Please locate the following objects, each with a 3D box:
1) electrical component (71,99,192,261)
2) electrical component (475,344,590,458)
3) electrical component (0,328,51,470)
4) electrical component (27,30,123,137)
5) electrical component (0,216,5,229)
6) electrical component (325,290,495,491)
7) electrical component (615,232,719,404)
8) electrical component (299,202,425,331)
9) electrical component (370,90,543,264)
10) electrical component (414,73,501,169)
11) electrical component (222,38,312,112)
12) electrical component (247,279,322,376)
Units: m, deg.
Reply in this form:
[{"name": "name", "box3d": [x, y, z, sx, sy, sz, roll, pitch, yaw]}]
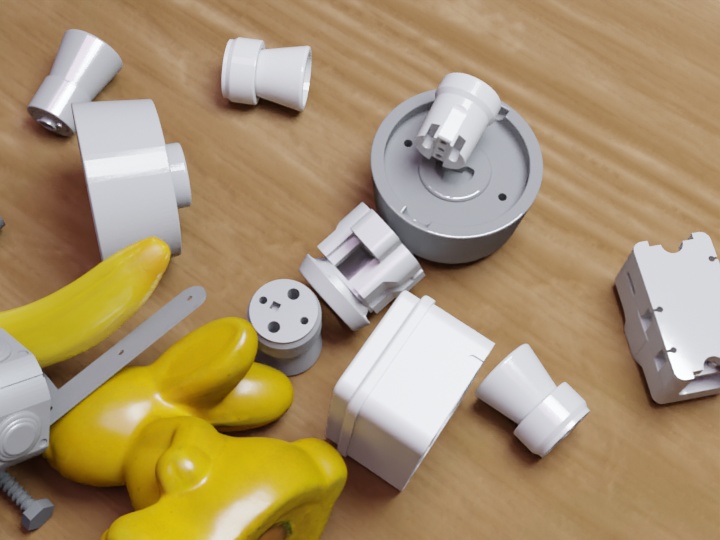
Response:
[{"name": "electrical component", "box3d": [-0.138, -0.054, 0.666, 0.060, 0.108, 0.108, -11, 66, -14]}, {"name": "electrical component", "box3d": [0.104, 0.079, 0.645, 0.045, 0.045, 0.055, -39, 73, -18]}, {"name": "electrical component", "box3d": [-0.204, 0.072, 0.569, 0.051, 0.080, 0.080, -19, 64, -45]}, {"name": "electrical component", "box3d": [-0.196, -0.124, 0.730, 0.044, 0.044, 0.065, 23, 72, 8]}, {"name": "electrical component", "box3d": [-0.270, -0.018, 0.677, 0.043, 0.043, 0.081, 40, 71, 15]}, {"name": "electrical component", "box3d": [0.025, 0.070, 0.609, 0.057, 0.113, 0.078, 33, 69, 9]}, {"name": "electrical component", "box3d": [0.197, 0.031, 0.664, 0.050, 0.055, 0.089, -10, 66, -6]}, {"name": "electrical component", "box3d": [0.000, 0.000, 0.663, 0.057, 0.078, 0.058, -42, 73, -1]}, {"name": "electrical component", "box3d": [0.059, -0.056, 0.696, 0.108, 0.060, 0.108, 1, 66, -2]}, {"name": "electrical component", "box3d": [0.059, -0.090, 0.656, 0.040, 0.040, 0.046, 26, 73, 9]}, {"name": "electrical component", "box3d": [-0.063, -0.134, 0.736, 0.055, 0.045, 0.045, 8, 66, 2]}, {"name": "electrical component", "box3d": [-0.045, 0.035, 0.654, 0.045, 0.055, 0.045, 1, 66, -1]}]
